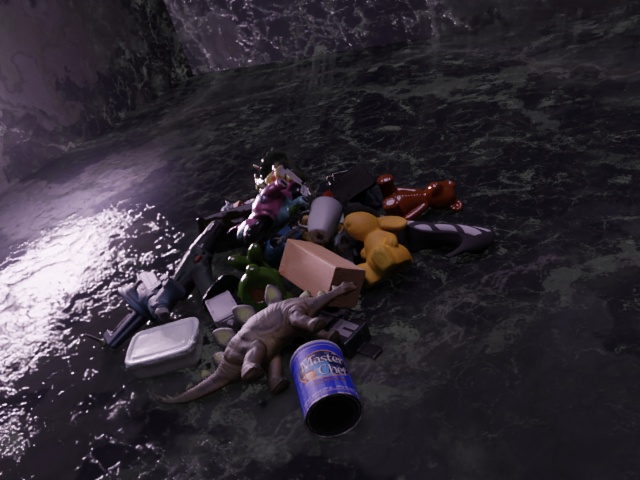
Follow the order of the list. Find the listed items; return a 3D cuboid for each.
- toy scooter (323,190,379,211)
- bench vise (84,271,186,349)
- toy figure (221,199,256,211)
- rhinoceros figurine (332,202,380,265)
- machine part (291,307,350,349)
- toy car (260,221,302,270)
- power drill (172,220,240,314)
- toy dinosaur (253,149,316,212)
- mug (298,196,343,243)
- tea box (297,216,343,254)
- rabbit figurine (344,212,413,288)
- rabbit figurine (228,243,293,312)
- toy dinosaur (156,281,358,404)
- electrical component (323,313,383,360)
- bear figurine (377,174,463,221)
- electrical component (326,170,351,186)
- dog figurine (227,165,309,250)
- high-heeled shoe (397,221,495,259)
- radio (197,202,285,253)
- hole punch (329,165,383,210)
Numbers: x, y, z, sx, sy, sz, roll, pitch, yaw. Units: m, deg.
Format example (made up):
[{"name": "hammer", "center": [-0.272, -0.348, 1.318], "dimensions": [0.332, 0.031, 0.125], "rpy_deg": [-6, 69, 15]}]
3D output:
[{"name": "toy scooter", "center": [0.067, -0.087, 1.510], "dimensions": [0.184, 0.075, 0.135], "rpy_deg": [11, 42, 32]}, {"name": "bench vise", "center": [-0.441, 0.181, 1.312], "dimensions": [0.240, 0.128, 0.224], "rpy_deg": [-46, 46, -6]}, {"name": "toy figure", "center": [-0.235, -0.092, 1.684], "dimensions": [0.155, 0.057, 0.064], "rpy_deg": [-1, 57, 21]}, {"name": "rhinoceros figurine", "center": [0.084, -0.001, 1.307], "dimensions": [0.073, 0.112, 0.190], "rpy_deg": [-17, 58, 54]}, {"name": "machine part", "center": [-0.004, 0.183, 1.149], "dimensions": [0.084, 0.039, 0.139], "rpy_deg": [22, 48, 41]}, {"name": "toy car", "center": [-0.084, 0.027, 1.368], "dimensions": [0.109, 0.103, 0.161], "rpy_deg": [-39, 2, -32]}, {"name": "power drill", "center": [-0.282, 0.073, 1.359], "dimensions": [0.208, 0.086, 0.232], "rpy_deg": [37, 89, 39]}, {"name": "toy dinosaur", "center": [-0.097, -0.174, 1.577], "dimensions": [0.131, 0.192, 0.405], "rpy_deg": [-33, 14, -10]}, {"name": "mug", "center": [-0.004, -0.046, 1.339], "dimensions": [0.110, 0.080, 0.107], "rpy_deg": [1, 44, 14]}, {"name": "tea box", "center": [-0.003, -0.004, 1.415], "dimensions": [0.098, 0.068, 0.170], "rpy_deg": [-33, 33, -24]}, {"name": "rabbit figurine", "center": [0.133, -0.002, 1.233], "dimensions": [0.162, 0.121, 0.173], "rpy_deg": [-28, 68, -30]}, {"name": "rabbit figurine", "center": [-0.155, 0.095, 1.284], "dimensions": [0.121, 0.159, 0.170], "rpy_deg": [-30, 16, -1]}, {"name": "toy dinosaur", "center": [-0.125, 0.214, 1.080], "dimensions": [0.471, 0.104, 0.199], "rpy_deg": [-35, 37, -6]}, {"name": "electrical component", "center": [0.066, 0.199, 1.078], "dimensions": [0.075, 0.047, 0.119], "rpy_deg": [-38, 35, -29]}, {"name": "bear figurine", "center": [0.263, -0.115, 1.404], "dimensions": [0.196, 0.131, 0.120], "rpy_deg": [-14, 56, 15]}, {"name": "electrical component", "center": [0.069, -0.195, 1.710], "dimensions": [0.102, 0.045, 0.078], "rpy_deg": [-11, 3, 7]}, {"name": "dog figurine", "center": [-0.139, -0.070, 1.381], "dimensions": [0.219, 0.108, 0.192], "rpy_deg": [-43, 23, 17]}, {"name": "high-heeled shoe", "center": [0.287, -0.022, 1.286], "dimensions": [0.145, 0.086, 0.249], "rpy_deg": [-29, 37, -25]}, {"name": "radio", "center": [-0.213, -0.037, 1.507], "dimensions": [0.230, 0.131, 0.073], "rpy_deg": [-15, 69, 6]}, {"name": "hole punch", "center": [0.096, -0.120, 1.429], "dimensions": [0.116, 0.092, 0.142], "rpy_deg": [-29, 43, 2]}]
